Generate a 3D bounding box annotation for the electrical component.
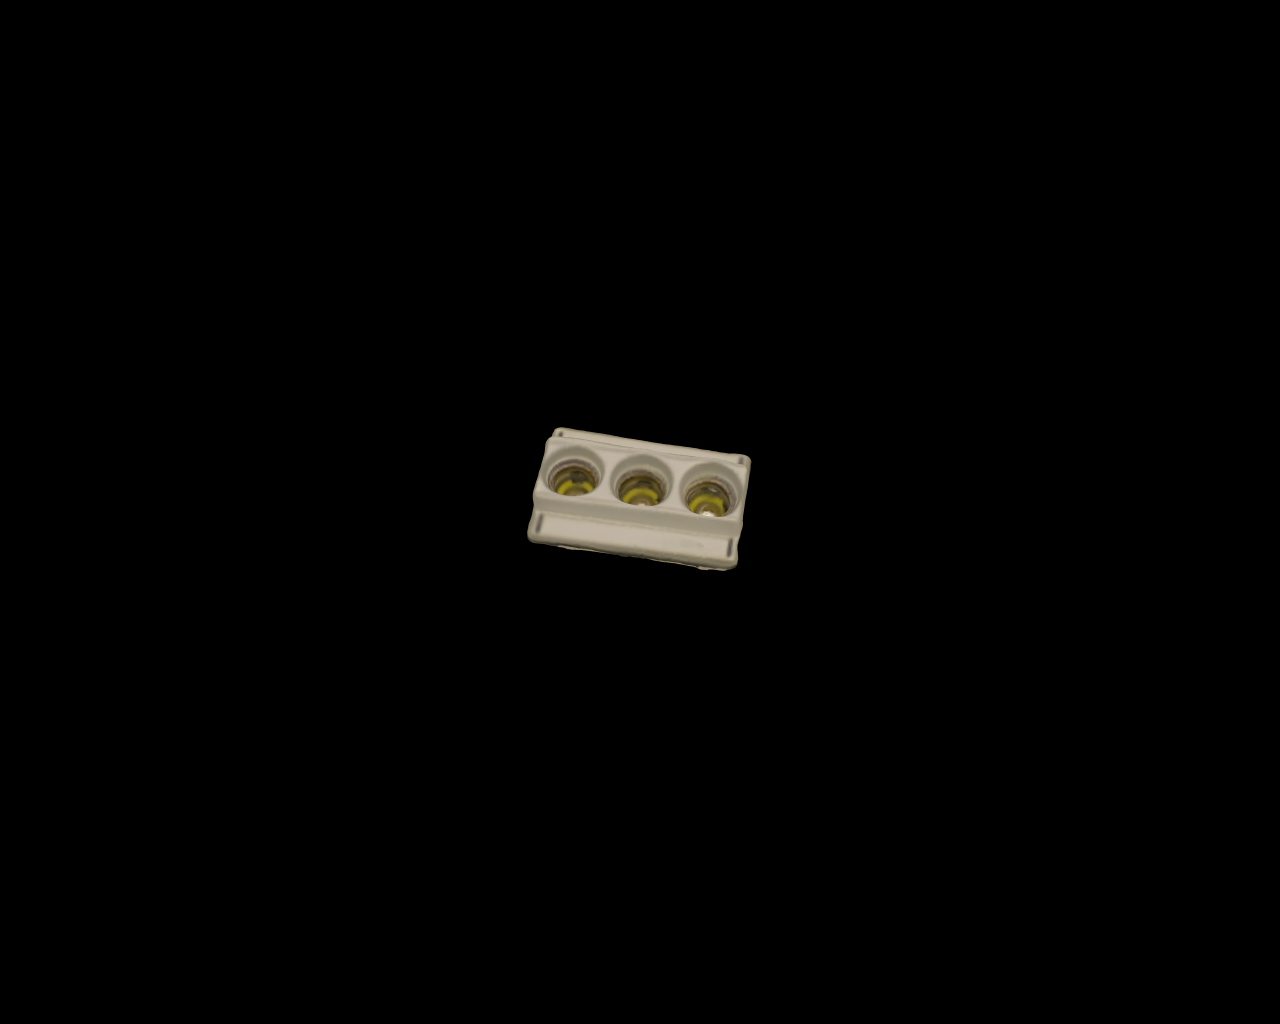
[{"bbox_3d":[0.001,-0.003,0.650,0.121,0.079,0.063,8,-33,5],"label":"electrical component"}]
